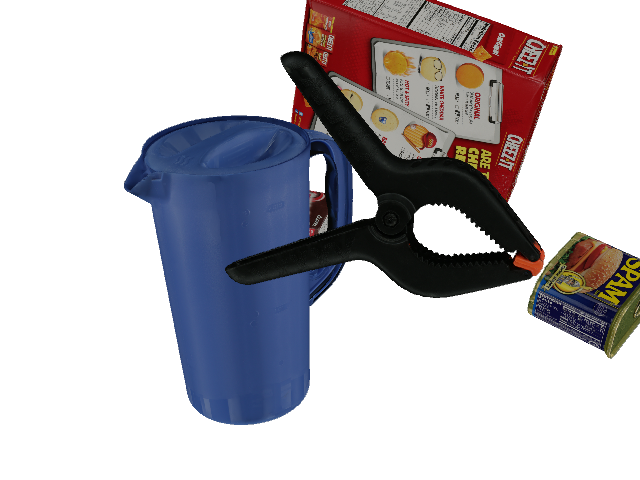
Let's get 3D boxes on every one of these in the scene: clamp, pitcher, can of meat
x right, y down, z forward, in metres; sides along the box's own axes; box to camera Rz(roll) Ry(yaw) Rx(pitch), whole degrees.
[{"bbox_3d":[0.046,-0.028,0.699,0.210,0.165,0.036,13,19,11],"label":"clamp"},{"bbox_3d":[-0.059,0.024,0.887,0.149,0.243,0.144,5,28,17],"label":"pitcher"},{"bbox_3d":[0.247,0.046,0.959,0.084,0.057,0.101,27,47,27],"label":"can of meat"}]

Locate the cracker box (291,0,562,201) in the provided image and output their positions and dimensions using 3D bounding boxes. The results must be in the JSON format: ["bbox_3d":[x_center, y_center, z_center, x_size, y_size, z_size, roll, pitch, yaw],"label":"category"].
[{"bbox_3d":[0.087,-0.131,0.948,0.214,0.164,0.072,22,49,12],"label":"cracker box"}]

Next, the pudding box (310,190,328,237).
[{"bbox_3d":[-0.036,-0.024,1.157,0.090,0.039,0.113,9,25,7],"label":"pudding box"}]
